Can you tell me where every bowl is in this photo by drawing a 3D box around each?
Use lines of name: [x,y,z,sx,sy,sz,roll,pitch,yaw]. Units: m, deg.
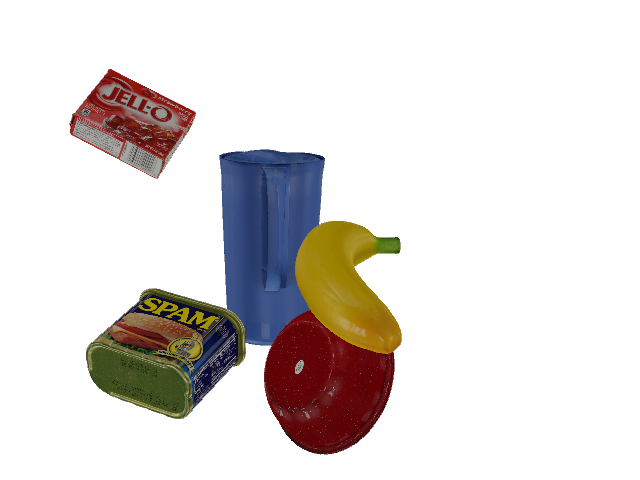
bowl: [-0.005,0.132,1.078,0.162,0.162,0.055,0,-17,43]

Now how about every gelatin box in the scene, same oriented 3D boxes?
gelatin box: [-0.166,-0.105,0.943,0.089,0.073,0.030,28,-45,-3]

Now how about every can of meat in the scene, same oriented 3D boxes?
can of meat: [-0.125,0.090,0.858,0.102,0.057,0.083,14,33,22]

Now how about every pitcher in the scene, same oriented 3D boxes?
pitcher: [-0.063,0.008,1.356,0.145,0.243,0.148,10,14,37]

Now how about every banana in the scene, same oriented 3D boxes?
banana: [0.017,0.020,0.679,0.069,0.037,0.197,1,18,4]
